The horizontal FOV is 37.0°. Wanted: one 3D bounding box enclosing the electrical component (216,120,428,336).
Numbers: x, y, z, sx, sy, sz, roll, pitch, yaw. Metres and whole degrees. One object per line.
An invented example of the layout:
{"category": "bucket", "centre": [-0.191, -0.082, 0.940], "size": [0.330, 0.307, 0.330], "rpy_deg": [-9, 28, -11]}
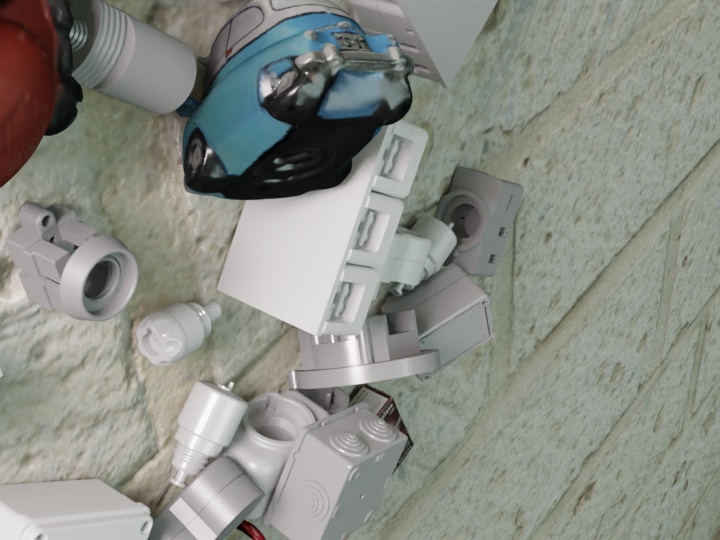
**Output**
{"category": "electrical component", "centre": [-0.024, -0.040, 0.733], "size": [0.062, 0.089, 0.150], "rpy_deg": [9, 102, -60]}

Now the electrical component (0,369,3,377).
{"category": "electrical component", "centre": [-0.223, 0.056, 0.524], "size": [0.081, 0.042, 0.063], "rpy_deg": [-41, 140, -39]}

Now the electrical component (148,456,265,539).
{"category": "electrical component", "centre": [-0.115, 0.200, 0.729], "size": [0.138, 0.074, 0.052], "rpy_deg": [-44, 169, -13]}

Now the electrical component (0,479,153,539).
{"category": "electrical component", "centre": [-0.192, 0.186, 0.646], "size": [0.109, 0.056, 0.108], "rpy_deg": [14, 97, -60]}

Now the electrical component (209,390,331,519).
{"category": "electrical component", "centre": [-0.066, 0.134, 0.808], "size": [0.095, 0.054, 0.059], "rpy_deg": [-28, 141, -48]}

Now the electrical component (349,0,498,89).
{"category": "electrical component", "centre": [0.032, -0.223, 0.729], "size": [0.105, 0.060, 0.186], "rpy_deg": [-61, 150, -12]}

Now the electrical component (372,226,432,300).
{"category": "electrical component", "centre": [0.000, 0.000, 0.835], "size": [0.138, 0.052, 0.073], "rpy_deg": [6, 105, -59]}

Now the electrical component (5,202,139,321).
{"category": "electrical component", "centre": [-0.154, -0.001, 0.582], "size": [0.048, 0.055, 0.066], "rpy_deg": [-44, 143, -35]}

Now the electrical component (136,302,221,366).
{"category": "electrical component", "centre": [-0.114, 0.037, 0.695], "size": [0.061, 0.035, 0.035], "rpy_deg": [-31, 134, -50]}

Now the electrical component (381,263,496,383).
{"category": "electrical component", "centre": [0.073, 0.040, 0.947], "size": [0.096, 0.061, 0.061], "rpy_deg": [-31, 139, -13]}

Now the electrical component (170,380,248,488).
{"category": "electrical component", "centre": [-0.109, 0.113, 0.747], "size": [0.078, 0.040, 0.040], "rpy_deg": [-65, 150, -4]}

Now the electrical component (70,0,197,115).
{"category": "electrical component", "centre": [-0.128, -0.113, 0.562], "size": [0.081, 0.043, 0.043], "rpy_deg": [15, 96, -60]}

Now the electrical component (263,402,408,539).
{"category": "electrical component", "centre": [-0.016, 0.155, 0.799], "size": [0.100, 0.048, 0.099], "rpy_deg": [-13, 130, -57]}

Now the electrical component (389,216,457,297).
{"category": "electrical component", "centre": [0.050, -0.011, 0.922], "size": [0.078, 0.040, 0.040], "rpy_deg": [-54, 148, -22]}

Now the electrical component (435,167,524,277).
{"category": "electrical component", "centre": [0.103, -0.043, 0.974], "size": [0.056, 0.050, 0.089], "rpy_deg": [4, 107, -58]}

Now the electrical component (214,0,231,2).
{"category": "electrical component", "centre": [-0.069, -0.187, 0.610], "size": [0.078, 0.040, 0.040], "rpy_deg": [-53, 147, -23]}

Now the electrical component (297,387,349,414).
{"category": "electrical component", "centre": [-0.035, 0.138, 0.880], "size": [0.043, 0.043, 0.081], "rpy_deg": [-24, 129, -50]}
